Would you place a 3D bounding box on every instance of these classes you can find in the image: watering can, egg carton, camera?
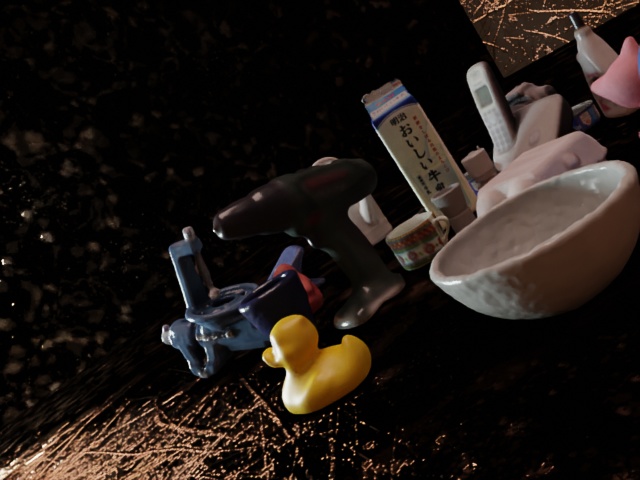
[{"bbox_3d":[0.056,-0.078,1.121,0.172,0.194,0.101,-26,10,44],"label":"watering can"},{"bbox_3d":[0.246,-0.058,0.634,0.150,0.069,0.107,-37,8,-28],"label":"egg carton"},{"bbox_3d":[0.386,-0.241,1.133,0.137,0.101,0.143,-39,9,-37],"label":"camera"}]

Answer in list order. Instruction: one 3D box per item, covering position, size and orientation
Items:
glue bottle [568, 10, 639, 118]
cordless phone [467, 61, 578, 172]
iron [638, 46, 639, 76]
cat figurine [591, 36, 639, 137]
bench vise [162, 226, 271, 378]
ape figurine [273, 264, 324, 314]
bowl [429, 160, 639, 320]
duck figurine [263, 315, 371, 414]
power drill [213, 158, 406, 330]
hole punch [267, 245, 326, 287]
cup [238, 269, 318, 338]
[{"bbox_3d":[0.417,-0.265,0.857,0.037,0.173,0.078,-33,7,0],"label":"glue bottle"},{"bbox_3d":[0.305,-0.204,0.894,0.094,0.185,0.147,-36,8,-24],"label":"cordless phone"},{"bbox_3d":[0.300,-0.113,0.466,0.118,0.141,0.259,-27,9,41],"label":"iron"},{"bbox_3d":[0.382,-0.180,0.657,0.067,0.118,0.127,-35,7,-11],"label":"cat figurine"},{"bbox_3d":[-0.190,0.101,0.891,0.207,0.220,0.121,-32,7,10],"label":"bench vise"},{"bbox_3d":[-0.040,0.079,0.893,0.076,0.092,0.077,-39,9,-37],"label":"ape figurine"},{"bbox_3d":[0.175,0.012,0.446,0.167,0.075,0.167,-33,7,5],"label":"bowl"},{"bbox_3d":[-0.009,0.111,0.556,0.104,0.086,0.078,-30,8,26],"label":"duck figurine"},{"bbox_3d":[0.007,0.003,0.722,0.230,0.208,0.075,-38,8,-31],"label":"power drill"},{"bbox_3d":[-0.059,0.070,1.047,0.101,0.091,0.108,-36,8,-21],"label":"hole punch"},{"bbox_3d":[-0.048,0.099,0.776,0.091,0.095,0.117,-33,7,1],"label":"cup"}]
